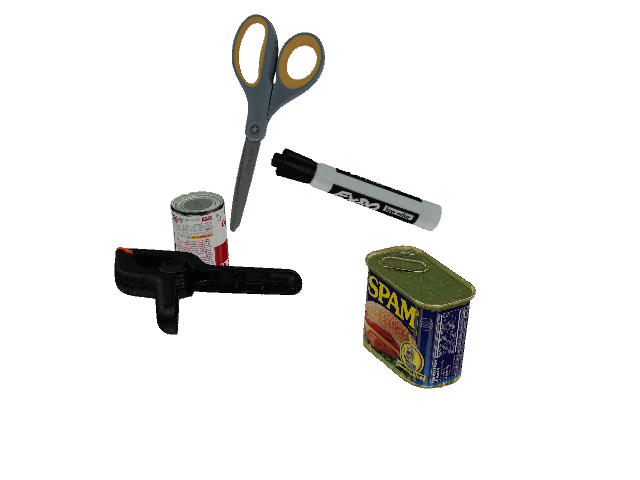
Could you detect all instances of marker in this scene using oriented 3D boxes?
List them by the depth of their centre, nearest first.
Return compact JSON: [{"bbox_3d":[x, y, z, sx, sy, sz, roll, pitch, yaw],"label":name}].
[{"bbox_3d":[0.024,-0.034,0.713,0.121,0.020,0.020,20,-5,-15],"label":"marker"}]

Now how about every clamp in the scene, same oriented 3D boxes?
[{"bbox_3d":[-0.146,0.042,1.056,0.210,0.036,0.164,12,21,38],"label":"clamp"}]

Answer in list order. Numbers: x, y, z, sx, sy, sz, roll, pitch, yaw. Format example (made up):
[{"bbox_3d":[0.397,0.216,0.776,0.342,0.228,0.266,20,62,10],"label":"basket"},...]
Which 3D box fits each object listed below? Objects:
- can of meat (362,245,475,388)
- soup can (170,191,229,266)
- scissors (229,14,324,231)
[{"bbox_3d":[0.079,0.064,0.893,0.057,0.084,0.102,-13,30,-29],"label":"can of meat"},{"bbox_3d":[-0.149,-0.002,1.322,0.068,0.102,0.068,-2,26,1],"label":"soup can"},{"bbox_3d":[-0.041,-0.111,0.995,0.096,0.202,0.016,-3,-2,6],"label":"scissors"}]
